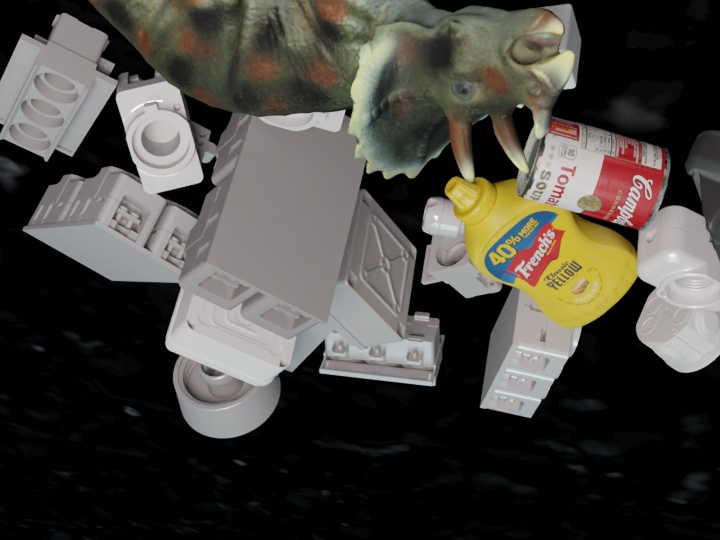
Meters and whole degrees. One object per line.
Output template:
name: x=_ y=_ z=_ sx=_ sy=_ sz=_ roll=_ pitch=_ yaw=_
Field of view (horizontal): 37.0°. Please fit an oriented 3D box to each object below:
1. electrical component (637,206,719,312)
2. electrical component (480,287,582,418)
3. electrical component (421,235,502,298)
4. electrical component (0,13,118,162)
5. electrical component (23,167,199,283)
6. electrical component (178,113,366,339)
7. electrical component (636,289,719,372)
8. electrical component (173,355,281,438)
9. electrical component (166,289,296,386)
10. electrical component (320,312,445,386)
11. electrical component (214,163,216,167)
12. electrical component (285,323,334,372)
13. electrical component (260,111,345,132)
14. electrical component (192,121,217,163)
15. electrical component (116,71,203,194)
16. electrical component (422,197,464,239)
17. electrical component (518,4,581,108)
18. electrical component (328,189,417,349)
electrical component: x=0.288 y=-0.005 z=0.923 sx=0.095 sy=0.059 sz=0.054 roll=23 pitch=148 yaw=-17
electrical component: x=0.170 y=0.075 z=1.069 sx=0.062 sy=0.089 sz=0.150 roll=13 pitch=149 yaw=0
electrical component: x=0.102 y=-0.006 z=1.009 sx=0.081 sy=0.042 sz=0.064 roll=-13 pitch=143 yaw=37
electrical component: x=-0.251 y=-0.150 z=0.883 sx=0.079 sy=0.063 sz=0.121 roll=25 pitch=147 yaw=-20
electrical component: x=-0.227 y=-0.040 z=1.011 sx=0.105 sy=0.060 sz=0.186 roll=34 pitch=161 yaw=-31
electrical component: x=-0.066 y=-0.051 z=0.856 sx=0.105 sy=0.186 sz=0.060 roll=28 pitch=146 yaw=-24
electrical component: x=0.300 y=0.049 z=0.991 sx=0.051 sy=0.080 sz=0.080 roll=33 pitch=144 yaw=-21
electrical component: x=-0.141 y=0.112 z=1.111 sx=0.108 sy=0.108 sz=0.060 roll=5 pitch=142 yaw=13
electrical component: x=-0.122 y=0.055 z=1.036 sx=0.113 sy=0.078 sz=0.057 roll=25 pitch=144 yaw=-20
electrical component: x=0.024 y=0.080 z=1.154 sx=0.121 sy=0.078 sz=0.063 roll=5 pitch=127 yaw=12
electrical component: x=-0.093 y=-0.083 z=0.944 sx=0.055 sy=0.055 sz=0.047 roll=-8 pitch=147 yaw=31
electrical component: x=-0.081 y=0.031 z=1.118 sx=0.105 sy=0.060 sz=0.186 roll=21 pitch=148 yaw=-14
electrical component: x=-0.052 y=-0.145 z=0.823 sx=0.089 sy=0.055 sz=0.050 roll=15 pitch=149 yaw=-4
electrical component: x=-0.167 y=-0.104 z=0.945 sx=0.066 sy=0.048 sz=0.055 roll=27 pitch=139 yaw=-22
electrical component: x=-0.162 y=-0.113 z=0.873 sx=0.050 sy=0.055 sz=0.089 roll=-14 pitch=120 yaw=-4
electrical component: x=0.088 y=-0.044 z=0.959 sx=0.061 sy=0.035 sz=0.035 roll=11 pitch=149 yaw=-1
electrical component: x=0.116 y=-0.143 z=0.773 sx=0.083 sy=0.047 sz=0.075 roll=-2 pitch=146 yaw=23
electrical component: x=0.000 y=0.000 z=0.992 sx=0.056 sy=0.108 sz=0.108 roll=-11 pitch=142 yaw=30
